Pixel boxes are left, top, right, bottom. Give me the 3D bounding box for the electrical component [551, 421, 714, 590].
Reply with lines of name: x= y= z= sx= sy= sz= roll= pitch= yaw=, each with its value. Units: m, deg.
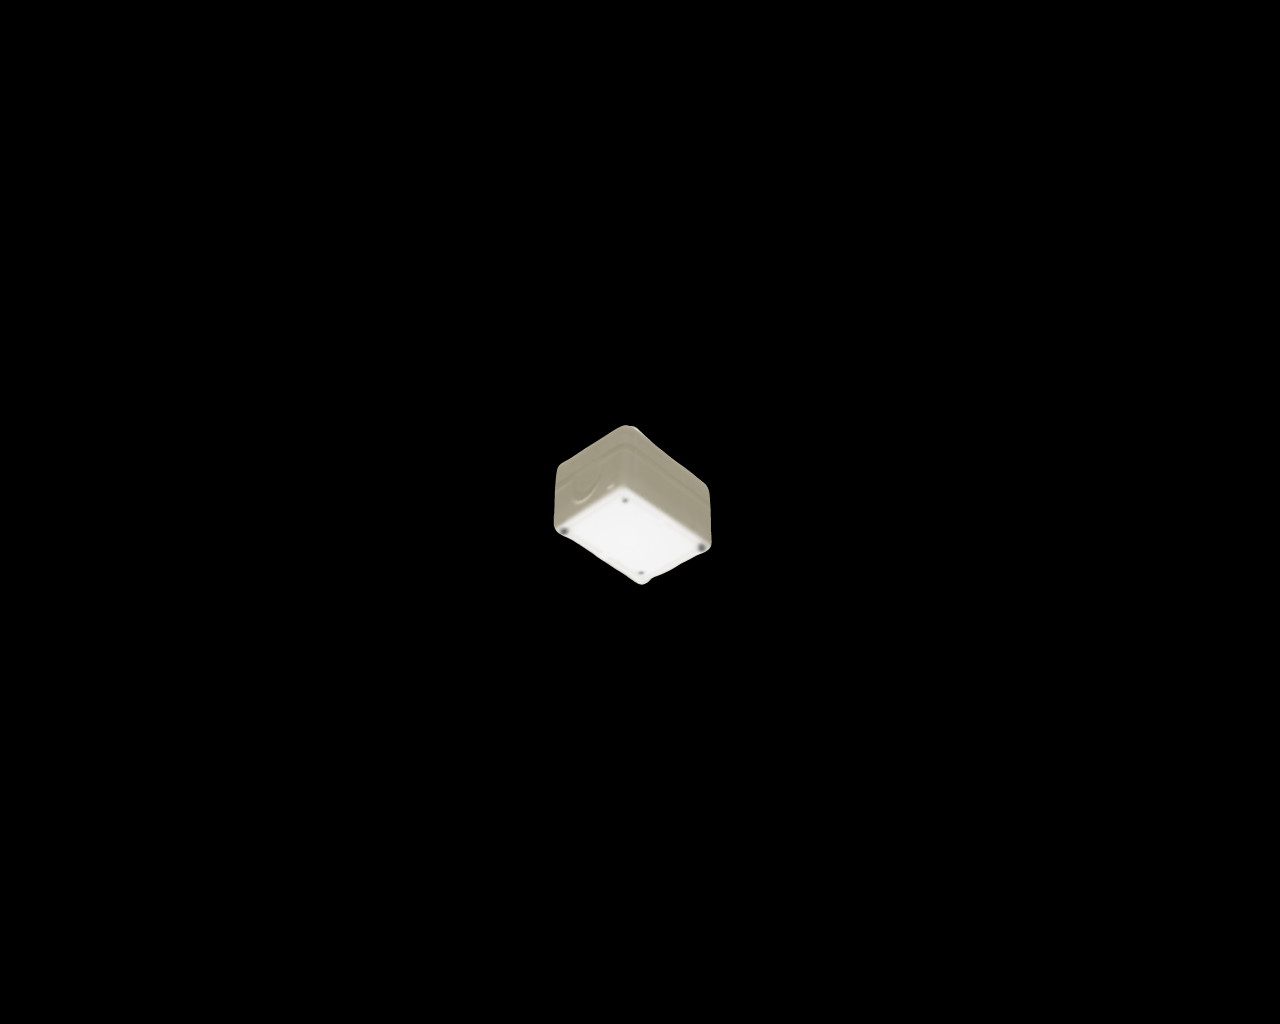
electrical component: x=0.001 y=-0.003 z=0.650 sx=0.061 sy=0.061 sz=0.096 roll=-30 pitch=-49 yaw=31
